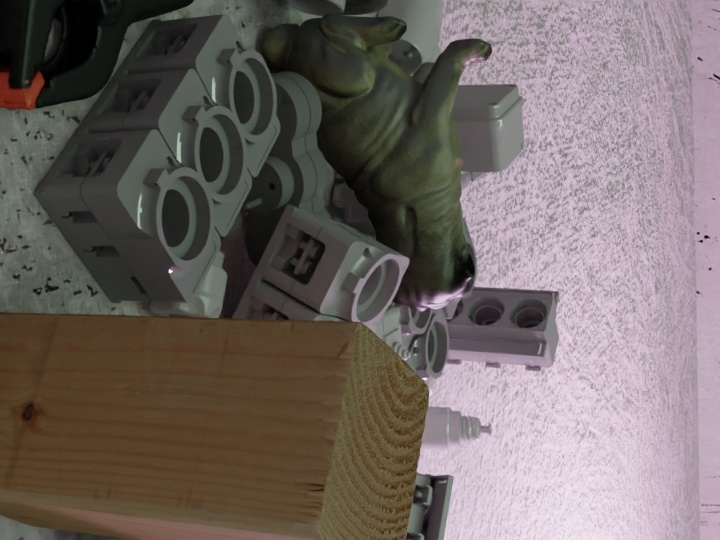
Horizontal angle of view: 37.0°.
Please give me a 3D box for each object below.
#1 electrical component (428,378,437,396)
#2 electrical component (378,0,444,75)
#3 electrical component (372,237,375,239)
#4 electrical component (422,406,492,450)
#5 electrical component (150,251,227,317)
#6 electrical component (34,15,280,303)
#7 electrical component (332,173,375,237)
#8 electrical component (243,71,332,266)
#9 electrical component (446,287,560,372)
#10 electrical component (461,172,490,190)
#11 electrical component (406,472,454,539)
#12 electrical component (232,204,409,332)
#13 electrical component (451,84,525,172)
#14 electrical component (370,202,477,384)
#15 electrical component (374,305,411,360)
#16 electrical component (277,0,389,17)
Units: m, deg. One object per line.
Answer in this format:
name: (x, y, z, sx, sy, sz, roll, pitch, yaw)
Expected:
electrical component: (0.045, 0.104, 0.958, 0.040, 0.040, 0.078, 66, 35, -41)
electrical component: (0.049, -0.201, 0.953, 0.079, 0.044, 0.077, 62, 38, -46)
electrical component: (0.000, 0.000, 0.843, 0.066, 0.055, 0.048, -62, 144, -43)
electrical component: (0.083, 0.148, 1.004, 0.040, 0.078, 0.040, 0, 90, -79)
electrical component: (-0.101, 0.000, 0.647, 0.043, 0.043, 0.062, 40, 54, -58)
electrical component: (-0.105, -0.065, 0.615, 0.089, 0.062, 0.150, 65, 36, -42)
electrical component: (0.016, -0.060, 0.873, 0.057, 0.058, 0.078, 45, 48, -54)
electrical component: (-0.060, -0.059, 0.720, 0.074, 0.052, 0.138, -34, 122, -60)
electrical component: (0.126, 0.057, 1.034, 0.063, 0.121, 0.078, 68, 34, -44)
electrical component: (0.097, -0.106, 1.041, 0.055, 0.066, 0.048, -40, 129, -33)
electrical component: (0.031, 0.229, 0.897, 0.063, 0.079, 0.121, 26, 63, -30)
electrical component: (-0.035, 0.044, 0.697, 0.150, 0.062, 0.089, -63, 154, 5)
electrical component: (0.082, -0.126, 0.946, 0.078, 0.113, 0.057, -46, 133, -55)
electrical component: (0.046, 0.011, 0.935, 0.186, 0.060, 0.105, -65, 146, -40)
electrical component: (-0.012, 0.060, 0.774, 0.061, 0.096, 0.061, -24, 113, -60)
electrical component: (-0.026, -0.208, 0.731, 0.108, 0.108, 0.060, 21, 78, -63)
